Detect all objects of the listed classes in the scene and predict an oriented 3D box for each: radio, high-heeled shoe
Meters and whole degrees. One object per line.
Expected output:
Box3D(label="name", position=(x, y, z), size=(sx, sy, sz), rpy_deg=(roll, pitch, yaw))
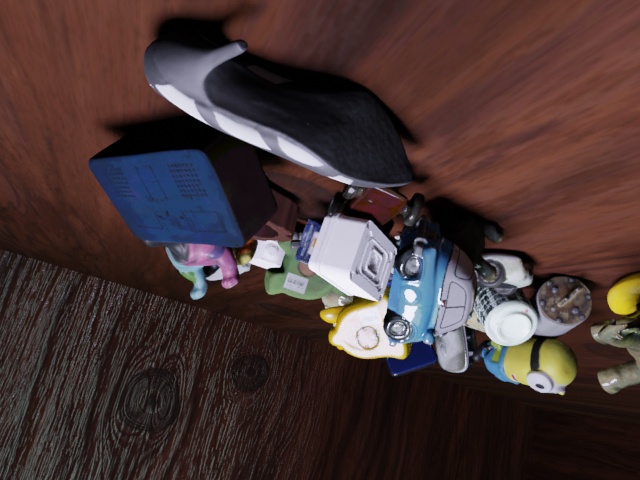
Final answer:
Box3D(label="radio", position=(-0.167, -0.065, 0.651), size=(0.230, 0.073, 0.131), rpy_deg=(3, 129, 39))
Box3D(label="high-heeled shoe", position=(-0.037, -0.104, 0.489), size=(0.248, 0.086, 0.145), rpy_deg=(32, 160, -35))

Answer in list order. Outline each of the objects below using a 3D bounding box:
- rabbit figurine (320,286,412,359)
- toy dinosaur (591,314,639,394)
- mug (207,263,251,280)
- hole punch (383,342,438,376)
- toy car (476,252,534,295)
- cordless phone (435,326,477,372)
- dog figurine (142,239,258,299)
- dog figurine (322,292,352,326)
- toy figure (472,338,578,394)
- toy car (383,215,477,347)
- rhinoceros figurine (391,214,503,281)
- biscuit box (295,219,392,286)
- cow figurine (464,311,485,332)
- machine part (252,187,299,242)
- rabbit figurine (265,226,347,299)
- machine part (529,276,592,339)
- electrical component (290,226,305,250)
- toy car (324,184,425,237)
Box3D(label="rabbit figurine", position=(0.089, 0.141, 0.949), size=(0.162, 0.121, 0.173), rpy_deg=(-25, -171, 23))
Box3D(label="toy dinosaur", position=(0.481, 0.139, 0.733), size=(0.471, 0.105, 0.198), rpy_deg=(5, 154, -33))
Box3D(label="mug", position=(-0.192, 0.047, 1.153), size=(0.107, 0.081, 0.109), rpy_deg=(-9, 149, 36))
Box3D(label="hole punch", position=(0.175, 0.202, 1.110), size=(0.142, 0.116, 0.092), rpy_deg=(-20, 131, 0))
Box3D(label="toy car", position=(0.217, 0.049, 0.815), size=(0.202, 0.056, 0.073), rpy_deg=(-1, 164, 40))
Box3D(label="cordless phone", position=(0.267, 0.202, 1.095), size=(0.089, 0.146, 0.184), rpy_deg=(-7, 174, 19))
Box3D(label="dog figurine", position=(-0.211, -0.022, 0.896), size=(0.109, 0.191, 0.219), rpy_deg=(-14, 121, 28))
Box3D(label="dog figurine", position=(0.113, 0.104, 1.063), size=(0.172, 0.121, 0.191), rpy_deg=(18, 154, -41))
Box3D(label="toy figure", position=(0.342, 0.201, 0.906), size=(0.082, 0.089, 0.180), rpy_deg=(7, 179, -24))
Box3D(label="toy car", position=(0.136, 0.055, 0.647), size=(0.103, 0.109, 0.161), rpy_deg=(13, 122, 9))
Box3D(label="rhinoceros figurine", position=(0.161, 0.019, 0.734), size=(0.112, 0.073, 0.190), rpy_deg=(19, 163, -16))
Box3D(label="biscuit box", position=(0.051, 0.024, 0.803), size=(0.059, 0.062, 0.202), rpy_deg=(19, -179, 36))
Box3D(label="cow figurine", position=(0.287, 0.125, 0.970), size=(0.195, 0.085, 0.127), rpy_deg=(22, 169, -16))
Box3D(label="machine part", position=(-0.118, -0.049, 0.789), size=(0.179, 0.056, 0.179), rpy_deg=(15, 166, 4))
Box3D(label="rabbit figurine", position=(-0.013, 0.038, 0.953), size=(0.159, 0.121, 0.170), rpy_deg=(10, -177, -6))
Box3D(label="machine part", position=(0.372, 0.113, 0.857), size=(0.079, 0.079, 0.243), rpy_deg=(11, 164, 14))
Box3D(label="electrical component", position=(-0.002, -0.003, 0.832), size=(0.094, 0.021, 0.063), rpy_deg=(-3, -157, -10))
Box3D(label="toy car", position=(0.063, -0.042, 0.652), size=(0.089, 0.053, 0.202), rpy_deg=(26, 168, -2))
